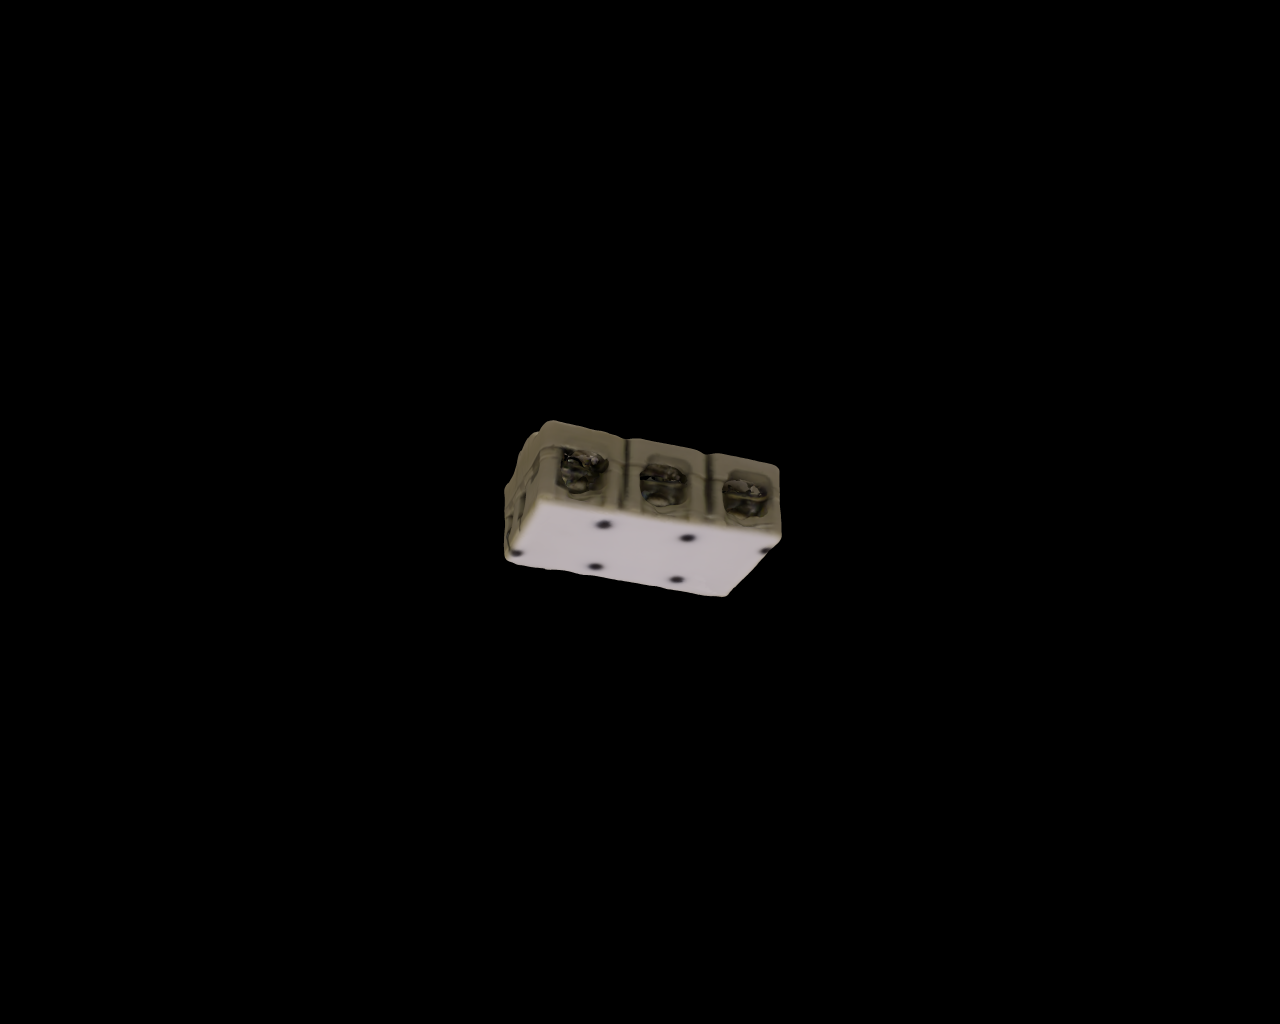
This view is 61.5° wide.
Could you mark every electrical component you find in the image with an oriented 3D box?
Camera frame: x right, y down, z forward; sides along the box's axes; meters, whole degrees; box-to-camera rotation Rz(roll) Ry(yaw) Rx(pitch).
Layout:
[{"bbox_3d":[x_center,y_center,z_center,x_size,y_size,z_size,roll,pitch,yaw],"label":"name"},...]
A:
[{"bbox_3d":[0.001,-0.003,0.650,0.150,0.062,0.089,11,-32,-18],"label":"electrical component"}]
